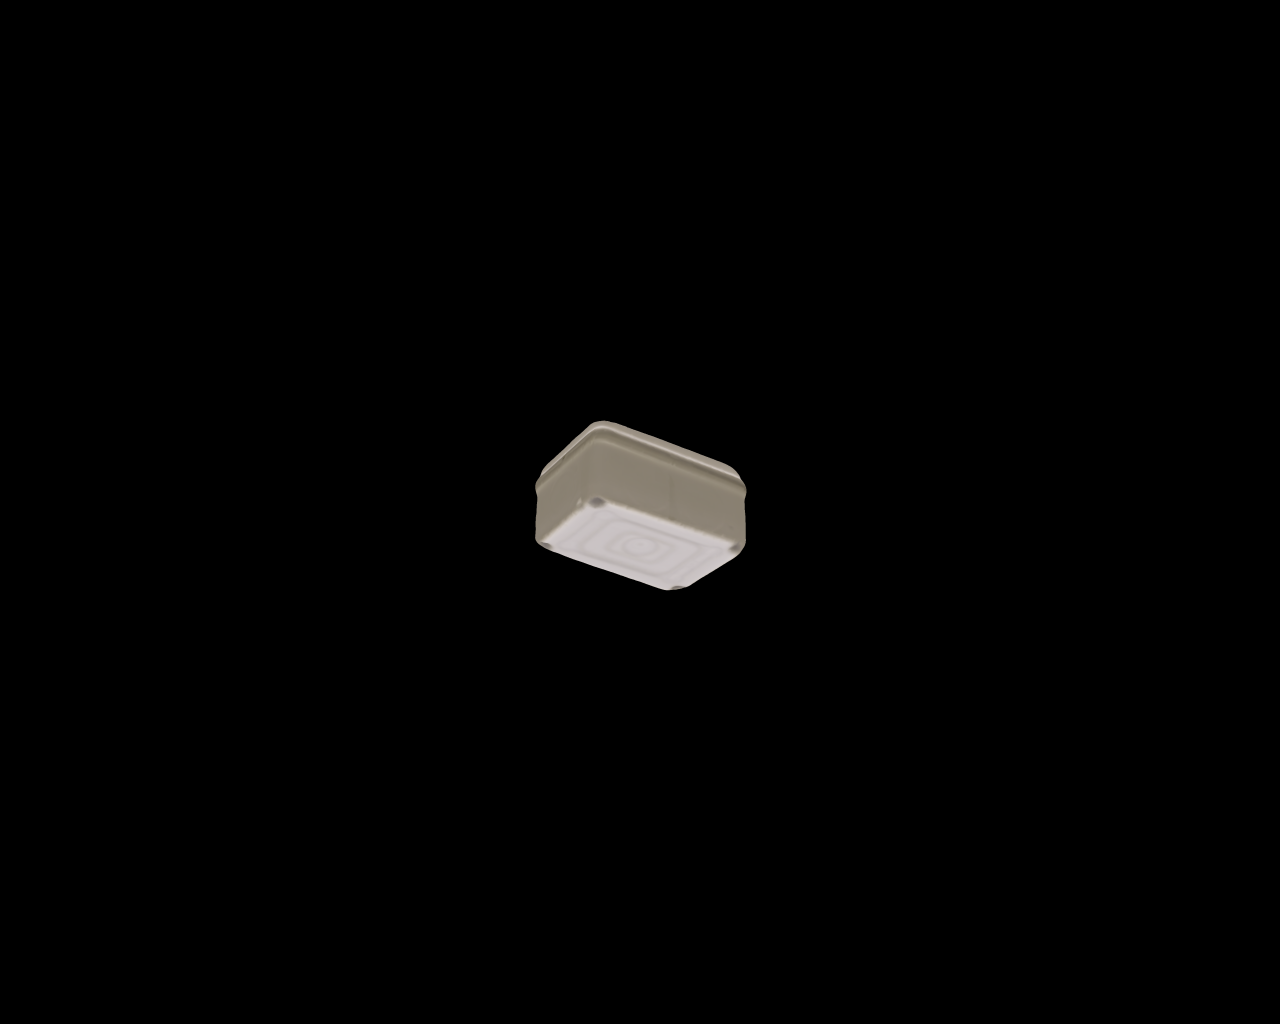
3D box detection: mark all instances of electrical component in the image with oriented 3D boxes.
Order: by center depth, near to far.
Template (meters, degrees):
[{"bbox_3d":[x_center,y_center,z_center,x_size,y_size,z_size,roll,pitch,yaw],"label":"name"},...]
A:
[{"bbox_3d":[0.001,-0.003,0.650,0.113,0.057,0.078,19,-36,-29],"label":"electrical component"}]
